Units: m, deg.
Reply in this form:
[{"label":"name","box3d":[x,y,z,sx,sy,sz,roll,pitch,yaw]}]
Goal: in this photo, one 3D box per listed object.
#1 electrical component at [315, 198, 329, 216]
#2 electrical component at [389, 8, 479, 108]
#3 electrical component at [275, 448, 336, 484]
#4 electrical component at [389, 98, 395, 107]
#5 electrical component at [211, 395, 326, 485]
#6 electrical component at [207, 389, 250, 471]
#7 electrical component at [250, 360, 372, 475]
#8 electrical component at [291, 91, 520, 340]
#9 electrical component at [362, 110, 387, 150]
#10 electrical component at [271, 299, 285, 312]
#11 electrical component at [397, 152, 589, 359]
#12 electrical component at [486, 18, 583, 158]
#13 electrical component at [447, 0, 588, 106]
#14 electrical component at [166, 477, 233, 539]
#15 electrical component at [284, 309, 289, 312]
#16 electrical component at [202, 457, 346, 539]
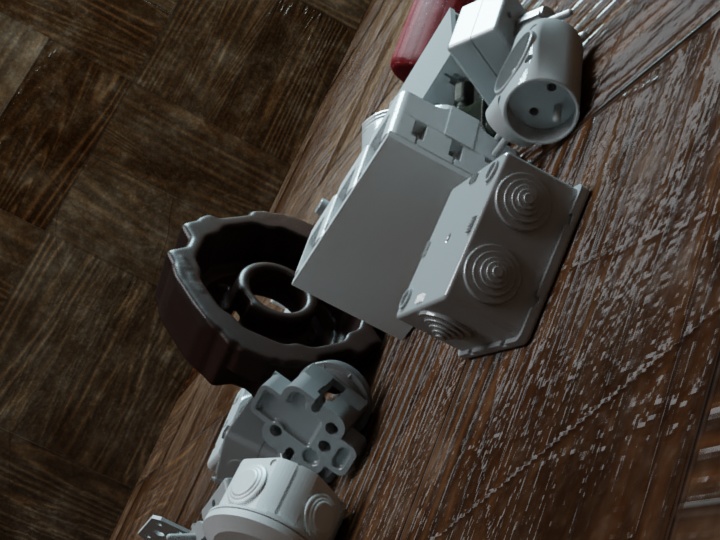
[{"label":"electrical component","box3d":[-0.016,-0.053,1.118,0.048,0.062,0.048,-60,9,17]},{"label":"electrical component","box3d":[0.052,-0.103,0.873,0.186,0.060,0.105,-57,13,28]},{"label":"electrical component","box3d":[-0.047,0.147,0.762,0.055,0.045,0.045,-56,11,39]},{"label":"electrical component","box3d":[0.062,-0.175,1.096,0.062,0.048,0.048,-59,7,-22]},{"label":"electrical component","box3d":[-0.065,0.130,0.846,0.096,0.061,0.061,-56,-12,-50]},{"label":"electrical component","box3d":[-0.105,0.156,1.049,0.055,0.050,0.089,-48,17,59]},{"label":"electrical component","box3d":[-0.026,0.095,0.726,0.058,0.078,0.057,-60,-11,29]},{"label":"electrical component","box3d":[0.029,-0.035,0.719,0.150,0.089,0.061,-55,12,42]},{"label":"electrical component","box3d":[0.023,-0.087,0.780,0.043,0.043,0.081,-55,23,39]},{"label":"electrical component","box3d":[-0.070,0.026,1.147,0.047,0.077,0.065,-58,10,28]},{"label":"electrical component","box3d":[0.066,-0.006,0.561,0.099,0.048,0.100,-65,9,-15]},{"label":"electrical component","box3d":[0.102,-0.102,0.651,0.079,0.044,0.077,-56,11,39]},{"label":"electrical component","box3d":[0.109,-0.147,0.700,0.077,0.065,0.047,-16,39,37]},{"label":"electrical component","box3d":[-0.091,0.185,0.711,0.047,0.076,0.083,-55,40,39]},{"label":"electrical component","box3d":[-0.056,0.078,0.996,0.073,0.052,0.138,-59,10,26]},{"label":"electrical component","box3d":[-0.051,0.155,0.659,0.080,0.080,0.051,-51,9,52]}]
